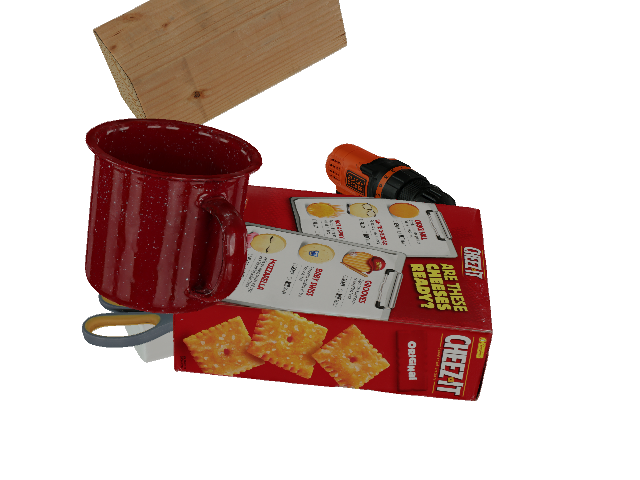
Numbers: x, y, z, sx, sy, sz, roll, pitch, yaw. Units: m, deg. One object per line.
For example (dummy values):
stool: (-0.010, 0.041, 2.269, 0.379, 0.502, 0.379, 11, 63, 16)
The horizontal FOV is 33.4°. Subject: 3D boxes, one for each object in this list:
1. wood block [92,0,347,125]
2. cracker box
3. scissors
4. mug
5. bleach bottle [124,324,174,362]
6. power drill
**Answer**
wood block: (-0.089, -0.187, 0.987, 0.206, 0.090, 0.091, -30, -37, -11)
cracker box: (0.011, 0.034, 0.785, 0.213, 0.072, 0.164, 6, 33, 1)
scissors: (-0.117, 0.060, 0.974, 0.201, 0.016, 0.096, -8, 35, -14)
mug: (-0.075, -0.008, 0.568, 0.093, 0.081, 0.117, -9, 29, -40)
bleach bottle: (-0.097, 0.068, 1.233, 0.250, 0.068, 0.103, -13, 35, -21)
power drill: (0.065, 0.010, 1.077, 0.057, 0.188, 0.185, -8, 25, -31)
